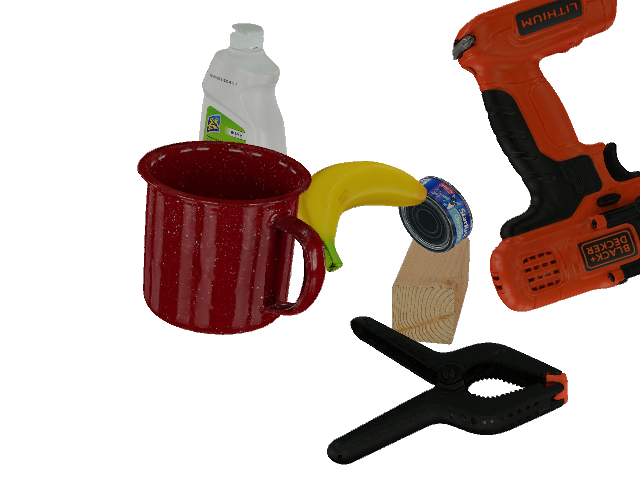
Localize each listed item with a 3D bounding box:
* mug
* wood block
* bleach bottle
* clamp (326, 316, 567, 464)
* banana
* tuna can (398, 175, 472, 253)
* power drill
[{"bbox_3d":[-0.045,0.002,0.580,0.117,0.081,0.093,22,28,30],"label":"mug"},{"bbox_3d":[0.170,0.070,1.620,0.091,0.090,0.206,4,22,13],"label":"wood block"},{"bbox_3d":[-0.070,-0.079,1.022,0.103,0.251,0.067,20,28,28],"label":"bleach bottle"},{"bbox_3d":[0.109,0.137,0.941,0.210,0.036,0.164,4,44,18],"label":"clamp"},{"bbox_3d":[0.025,-0.031,0.848,0.037,0.069,0.197,-34,1,33],"label":"banana"},{"bbox_3d":[0.131,-0.029,1.227,0.033,0.086,0.086,-36,20,-30],"label":"tuna can"},{"bbox_3d":[0.174,-0.066,0.664,0.184,0.187,0.057,-18,-2,-5],"label":"power drill"}]
